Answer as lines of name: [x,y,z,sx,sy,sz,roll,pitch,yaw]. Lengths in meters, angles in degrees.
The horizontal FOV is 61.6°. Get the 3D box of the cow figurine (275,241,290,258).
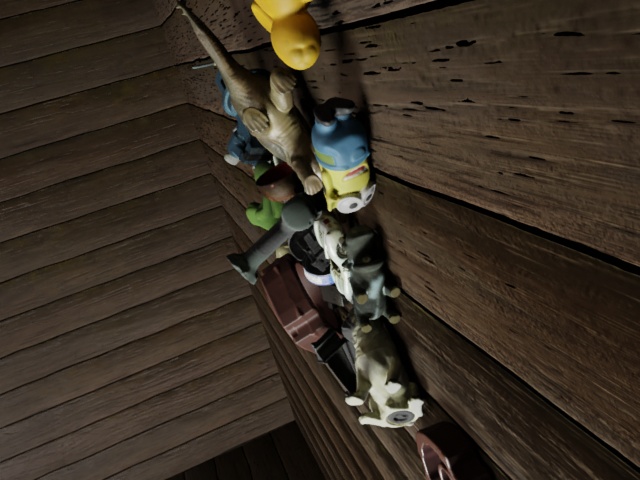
cow figurine: [-0.057,0.078,1.401,0.127,0.085,0.195,80,164,-59]

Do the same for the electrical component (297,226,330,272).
electrical component: [-0.002,-0.003,1.067,0.047,0.075,0.119,36,-162,-48]

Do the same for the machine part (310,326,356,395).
machine part: [0.037,0.247,1.080,0.039,0.084,0.138,-23,98,43]

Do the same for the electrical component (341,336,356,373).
electrical component: [0.091,0.229,1.099,0.134,0.058,0.115,67,164,6]

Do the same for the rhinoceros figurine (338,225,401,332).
rhinoceros figurine: [0.081,0.063,0.883,0.112,0.073,0.190,-111,7,-52]

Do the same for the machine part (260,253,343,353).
machine part: [-0.039,0.144,1.190,0.201,0.087,0.200,62,-171,29]

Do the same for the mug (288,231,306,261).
mug: [-0.025,0.016,1.212,0.109,0.081,0.107,57,177,-6]

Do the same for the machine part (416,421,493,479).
machine part: [0.215,0.373,0.838,0.179,0.056,0.179,161,90,-77]

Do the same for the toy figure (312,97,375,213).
toy figure: [0.033,-0.119,0.767,0.089,0.082,0.179,-98,-7,-46]

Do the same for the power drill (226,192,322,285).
power drill: [-0.076,-0.010,1.032,0.086,0.207,0.232,52,179,-3]

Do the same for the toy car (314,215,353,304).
toy car: [0.040,0.041,0.984,0.074,0.056,0.201,52,166,50]

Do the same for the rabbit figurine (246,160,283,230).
rabbit figurine: [-0.110,-0.100,1.250,0.159,0.121,0.170,44,155,46]

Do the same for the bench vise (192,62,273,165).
bench vise: [-0.161,-0.279,1.115,0.241,0.129,0.223,57,143,23]

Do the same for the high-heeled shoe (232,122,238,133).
high-heeled shoe: [-0.140,-0.255,1.313,0.145,0.086,0.249,39,-173,-6]

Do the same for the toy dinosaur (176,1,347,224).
toy dinosaur: [-0.090,-0.218,0.919,0.471,0.105,0.199,54,174,-16]

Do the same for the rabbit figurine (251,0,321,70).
rabbit figurine: [-0.049,-0.314,0.713,0.162,0.122,0.173,-130,22,-66]

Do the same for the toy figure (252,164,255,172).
toy figure: [-0.156,-0.199,1.418,0.058,0.064,0.154,23,155,14]

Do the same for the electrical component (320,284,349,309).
electrical component: [0.032,0.104,1.180,0.078,0.045,0.102,3,119,44]

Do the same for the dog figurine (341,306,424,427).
dog figurine: [0.115,0.222,0.972,0.191,0.121,0.172,-91,-21,-49]
